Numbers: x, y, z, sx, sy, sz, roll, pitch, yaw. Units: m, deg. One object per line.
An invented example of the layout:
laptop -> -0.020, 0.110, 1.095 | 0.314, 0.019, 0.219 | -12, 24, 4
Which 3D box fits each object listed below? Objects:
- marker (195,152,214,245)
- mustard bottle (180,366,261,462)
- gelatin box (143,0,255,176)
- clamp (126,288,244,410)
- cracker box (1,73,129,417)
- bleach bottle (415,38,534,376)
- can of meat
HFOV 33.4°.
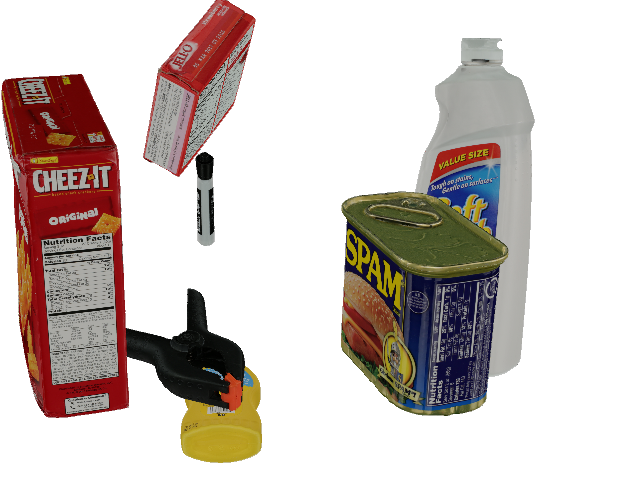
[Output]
marker -> -0.122, -0.044, 1.135 | 0.020, 0.121, 0.020 | 3, 43, -3
mustard bottle -> -0.123, 0.199, 1.338 | 0.096, 0.058, 0.191 | -2, 26, -3
gelatin box -> -0.075, -0.093, 0.655 | 0.030, 0.073, 0.089 | 29, -34, 3
clamp -> -0.118, 0.097, 0.983 | 0.172, 0.039, 0.120 | 28, 45, 34
cracker box -> -0.196, 0.001, 0.810 | 0.072, 0.214, 0.164 | -7, 28, -19
bleach bottle -> 0.110, -0.028, 0.818 | 0.103, 0.251, 0.067 | 8, 13, 31
can of meat -> 0.049, 0.031, 0.550 | 0.057, 0.084, 0.102 | -7, 24, -21
